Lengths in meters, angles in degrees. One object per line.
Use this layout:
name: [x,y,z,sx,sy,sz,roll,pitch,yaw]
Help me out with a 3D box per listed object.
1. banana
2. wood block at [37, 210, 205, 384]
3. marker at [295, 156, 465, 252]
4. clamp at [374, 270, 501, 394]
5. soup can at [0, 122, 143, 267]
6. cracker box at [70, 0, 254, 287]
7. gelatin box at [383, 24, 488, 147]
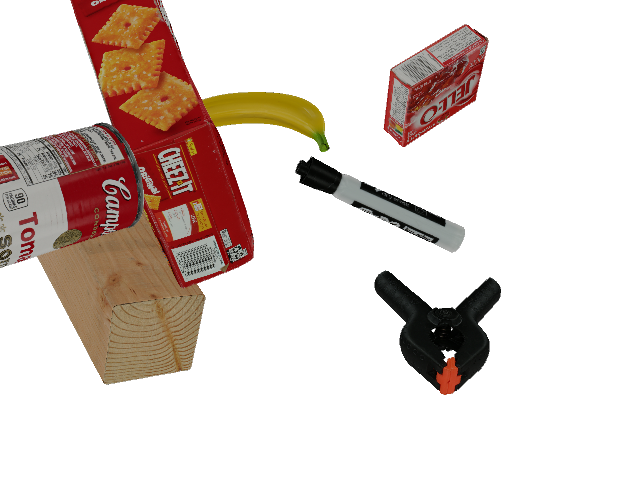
banana: [-0.077,-0.145,1.235,0.198,0.037,0.069,8,41,16]
wood block: [-0.197,0.032,1.027,0.090,0.091,0.206,-6,36,-31]
marker: [0.039,-0.024,0.703,0.121,0.020,0.020,24,-6,-13]
clamp: [0.120,0.077,0.969,0.120,0.039,0.171,-6,32,-4]
soup can: [-0.167,-0.027,0.637,0.102,0.068,0.069,-20,12,-36]
cracker box: [-0.124,-0.097,0.832,0.072,0.214,0.164,-20,-37,-5]
gelatin box: [0.096,-0.129,0.888,0.089,0.030,0.073,-33,-28,-23]
